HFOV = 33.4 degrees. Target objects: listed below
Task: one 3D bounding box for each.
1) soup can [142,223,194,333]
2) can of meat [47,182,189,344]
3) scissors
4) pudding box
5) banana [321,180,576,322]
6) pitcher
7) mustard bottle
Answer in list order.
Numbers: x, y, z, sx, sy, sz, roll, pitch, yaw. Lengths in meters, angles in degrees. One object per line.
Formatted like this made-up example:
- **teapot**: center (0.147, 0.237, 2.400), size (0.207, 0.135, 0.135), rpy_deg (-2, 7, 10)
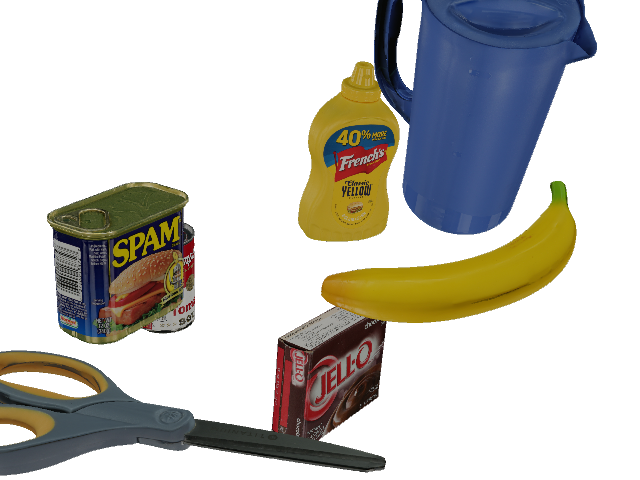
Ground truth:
- **soup can**: center (-0.165, 0.038, 1.117), size (0.068, 0.102, 0.068), rpy_deg (2, 25, -1)
- **can of meat**: center (-0.139, 0.015, 0.745), size (0.058, 0.084, 0.101), rpy_deg (16, 26, 29)
- **scissors**: center (-0.082, 0.089, 0.463), size (0.202, 0.016, 0.096), rpy_deg (14, 27, 26)
- **pudding box**: center (0.008, 0.105, 0.871), size (0.039, 0.090, 0.113), rpy_deg (20, 27, 29)
- **banana**: center (0.100, 0.020, 0.719), size (0.197, 0.037, 0.070), rpy_deg (-21, 44, -18)
- **pitcher**: center (0.131, -0.125, 0.948), size (0.144, 0.149, 0.243), rpy_deg (-11, -40, -15)
- **mustard bottle**: center (0.034, -0.094, 1.114), size (0.096, 0.192, 0.058), rpy_deg (-4, 31, -19)
